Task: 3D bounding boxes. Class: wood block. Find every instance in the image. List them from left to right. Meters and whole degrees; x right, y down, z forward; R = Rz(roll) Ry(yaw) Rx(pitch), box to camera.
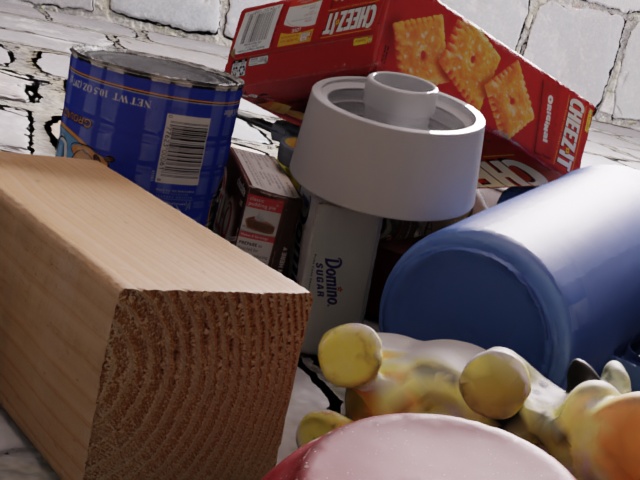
[{"bbox_3d":[-0.105,0.029,0.491,0.090,0.090,0.206,2,17,-38],"label":"wood block"}]

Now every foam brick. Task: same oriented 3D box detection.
[{"bbox_3d":[0.073,0.031,0.722,0.053,0.051,0.078,21,15,28],"label":"foam brick"}]

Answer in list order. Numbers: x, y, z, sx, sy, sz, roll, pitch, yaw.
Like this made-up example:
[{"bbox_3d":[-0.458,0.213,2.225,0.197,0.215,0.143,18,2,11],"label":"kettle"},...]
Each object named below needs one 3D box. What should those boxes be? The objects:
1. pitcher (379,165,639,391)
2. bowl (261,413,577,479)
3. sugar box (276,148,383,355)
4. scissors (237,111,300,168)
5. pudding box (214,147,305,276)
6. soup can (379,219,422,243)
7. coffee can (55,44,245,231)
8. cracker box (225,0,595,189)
[{"bbox_3d":[0.145,0.036,0.634,0.149,0.145,0.242,-10,3,34],"label":"pitcher"},{"bbox_3d":[0.036,0.102,0.339,0.162,0.055,0.162,4,22,-2],"label":"bowl"},{"bbox_3d":[-0.005,0.001,0.686,0.048,0.093,0.176,8,14,-9],"label":"sugar box"},{"bbox_3d":[-0.030,-0.070,0.717,0.202,0.016,0.096,19,18,35],"label":"scissors"},{"bbox_3d":[-0.046,-0.002,0.666,0.039,0.090,0.113,10,14,-16],"label":"pudding box"},{"bbox_3d":[0.033,-0.026,0.881,0.068,0.068,0.102,7,14,-21],"label":"soup can"},{"bbox_3d":[-0.109,-0.037,0.640,0.103,0.140,0.103,12,14,-3],"label":"coffee can"},{"bbox_3d":[0.063,-0.100,0.758,0.213,0.072,0.164,24,-14,-38],"label":"cracker box"}]
